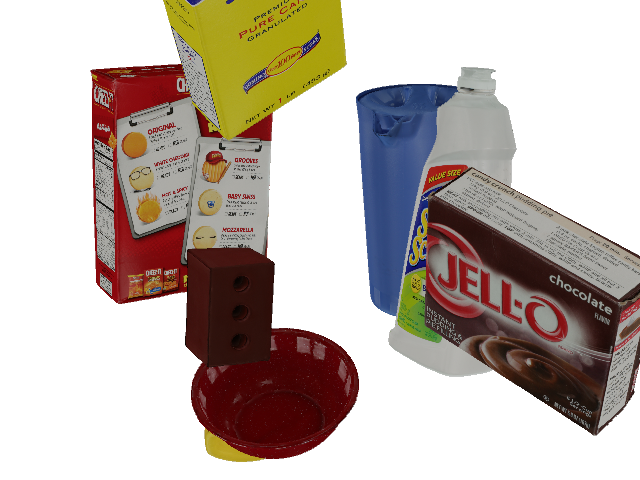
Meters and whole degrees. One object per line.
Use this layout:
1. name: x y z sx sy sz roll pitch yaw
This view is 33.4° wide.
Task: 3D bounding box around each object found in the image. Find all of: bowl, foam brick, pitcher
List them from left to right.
1. foam brick: -0.069 0.048 0.798 0.052 0.078 0.051 -4 14 -26
2. bowl: -0.042 0.157 1.031 0.162 0.055 0.162 -3 37 2
3. pitcher: 0.112 -0.047 1.161 0.149 0.243 0.145 -6 22 -12

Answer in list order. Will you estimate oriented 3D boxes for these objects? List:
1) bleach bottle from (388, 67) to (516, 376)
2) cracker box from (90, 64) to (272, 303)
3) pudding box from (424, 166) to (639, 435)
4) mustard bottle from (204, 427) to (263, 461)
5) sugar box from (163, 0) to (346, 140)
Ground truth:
1. bleach bottle: 0.114 -0.019 0.897 0.067 0.251 0.103 -4 16 -31
2. cracker box: -0.133 -0.059 1.024 0.163 0.214 0.072 -9 21 -32
3. pudding box: 0.103 0.028 0.518 0.114 0.090 0.039 31 52 33
4. mustard bottle: -0.097 0.201 1.353 0.096 0.058 0.191 -4 26 -3
5. sugar box: -0.037 -0.140 0.571 0.093 0.048 0.176 -35 -26 -15
